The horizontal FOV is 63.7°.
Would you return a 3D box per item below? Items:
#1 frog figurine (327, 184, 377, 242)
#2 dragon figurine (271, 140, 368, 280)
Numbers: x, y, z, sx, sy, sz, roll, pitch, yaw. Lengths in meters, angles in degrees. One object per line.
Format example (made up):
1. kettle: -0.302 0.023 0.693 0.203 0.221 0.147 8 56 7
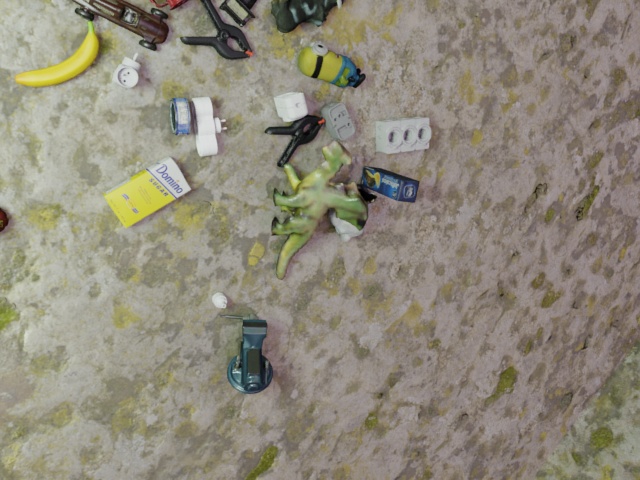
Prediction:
1. frog figurine: 0.087 -0.079 1.458 0.139 0.124 0.156 -35 154 -23
2. dragon figurine: 0.004 -0.067 1.336 0.243 0.124 0.402 5 116 5
